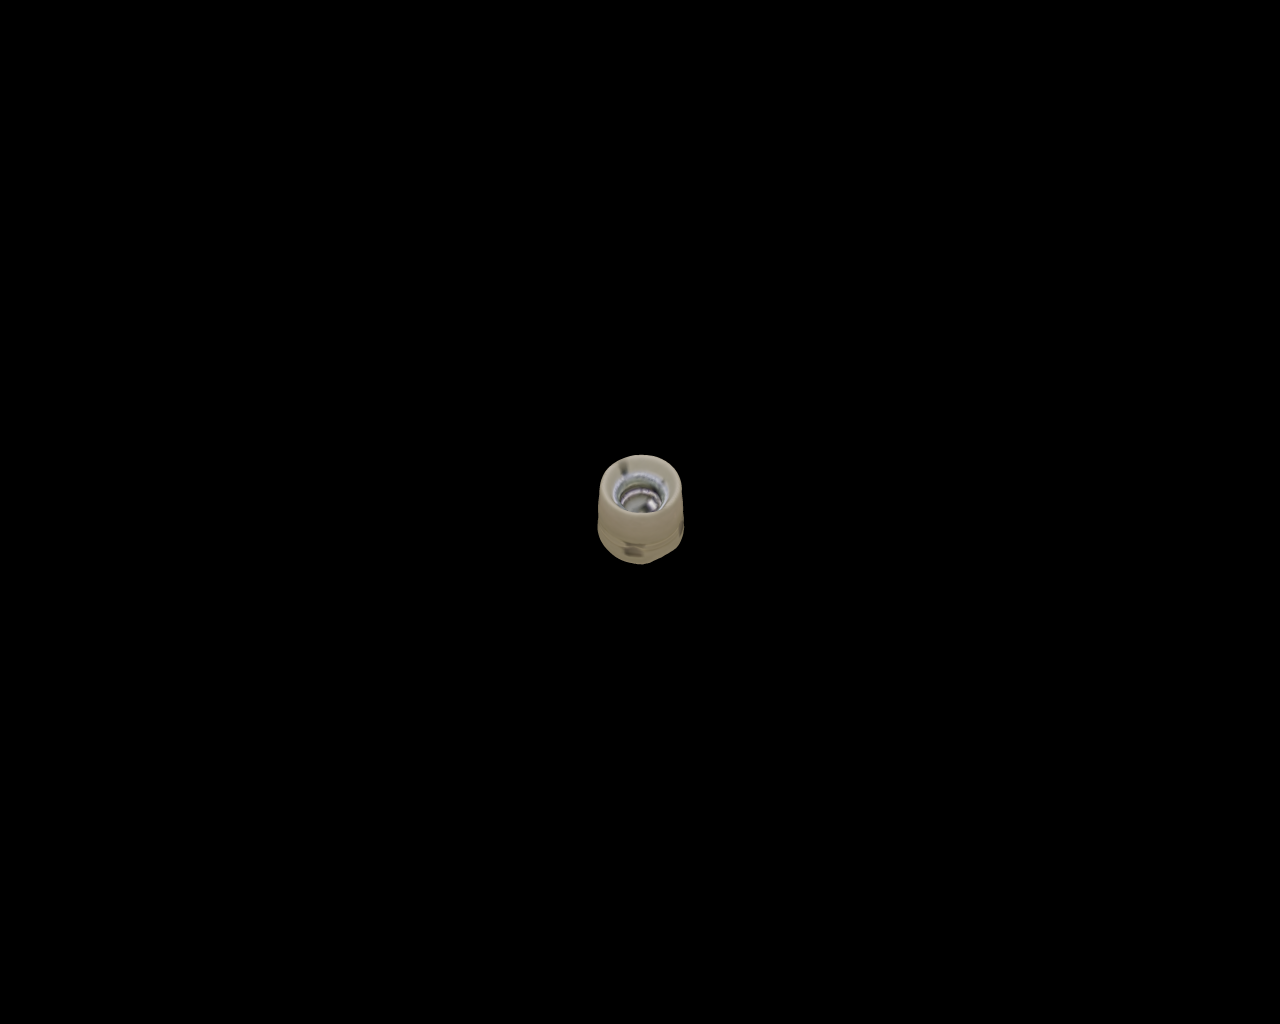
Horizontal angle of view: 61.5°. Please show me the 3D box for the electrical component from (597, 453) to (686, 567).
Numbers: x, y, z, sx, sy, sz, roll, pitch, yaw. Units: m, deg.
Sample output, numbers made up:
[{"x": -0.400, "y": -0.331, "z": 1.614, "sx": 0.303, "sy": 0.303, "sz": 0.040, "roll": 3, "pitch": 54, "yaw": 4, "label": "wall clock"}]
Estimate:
[{"x": 0.001, "y": -0.003, "z": 0.650, "sx": 0.055, "sy": 0.055, "sz": 0.047, "roll": 0, "pitch": -37, "yaw": 0, "label": "electrical component"}]
